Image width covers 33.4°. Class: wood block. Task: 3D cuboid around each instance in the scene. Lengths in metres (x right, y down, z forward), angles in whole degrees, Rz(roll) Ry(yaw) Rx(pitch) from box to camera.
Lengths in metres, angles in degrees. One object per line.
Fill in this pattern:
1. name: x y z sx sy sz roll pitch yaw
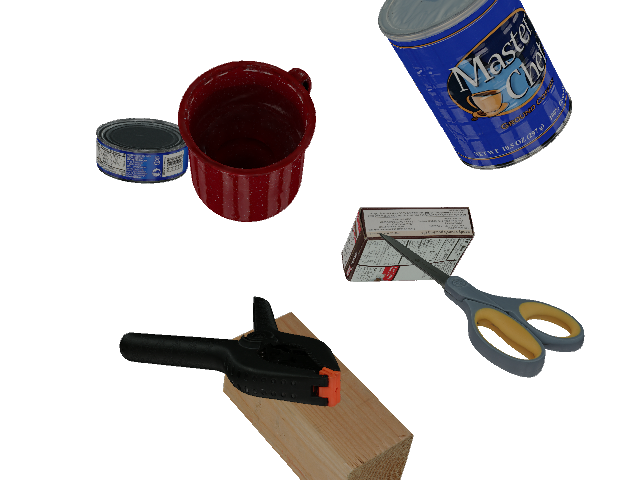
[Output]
1. wood block: -0.007 0.185 1.148 0.090 0.090 0.206 -23 51 -32

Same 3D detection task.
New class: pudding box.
1. pudding box: 0.084 0.004 1.048 0.113 0.039 0.090 -2 -30 -13

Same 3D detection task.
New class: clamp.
1. clamp: -0.051 0.096 0.942 0.210 0.036 0.164 13 22 39

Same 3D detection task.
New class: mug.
1. mug: -0.045 -0.074 0.758 0.093 0.117 0.081 31 -25 12

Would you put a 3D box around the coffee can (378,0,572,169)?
1. coffee can: 0.123 -0.141 0.837 0.103 0.102 0.140 0 -42 43

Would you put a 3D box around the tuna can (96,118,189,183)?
1. tuna can: -0.164 -0.083 0.986 0.086 0.034 0.086 5 25 -3

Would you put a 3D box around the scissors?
1. scissors: 0.127 0.040 0.827 0.096 0.016 0.202 -4 31 -20
